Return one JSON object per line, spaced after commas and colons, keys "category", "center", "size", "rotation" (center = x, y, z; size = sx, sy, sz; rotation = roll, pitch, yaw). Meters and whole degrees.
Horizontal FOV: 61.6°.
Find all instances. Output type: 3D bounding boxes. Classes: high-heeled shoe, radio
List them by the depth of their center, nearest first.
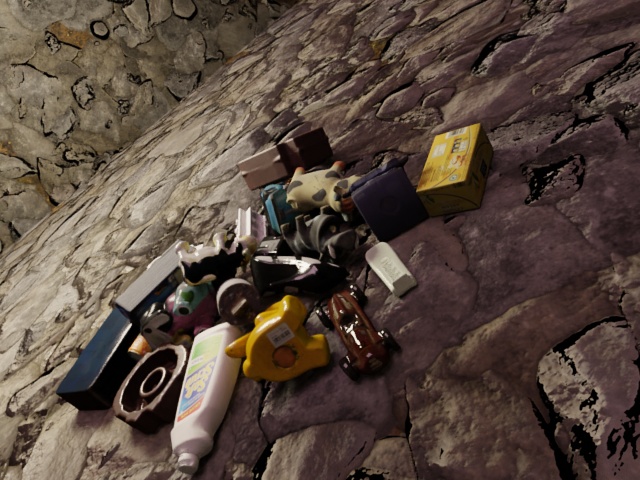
{"category": "high-heeled shoe", "center": [-0.050, 0.063, 1.040], "size": [0.145, 0.086, 0.249], "rotation": [-11, 8, -17]}
{"category": "radio", "center": [-0.454, 0.252, 1.173], "size": [0.131, 0.073, 0.229], "rotation": [-11, 41, 35]}

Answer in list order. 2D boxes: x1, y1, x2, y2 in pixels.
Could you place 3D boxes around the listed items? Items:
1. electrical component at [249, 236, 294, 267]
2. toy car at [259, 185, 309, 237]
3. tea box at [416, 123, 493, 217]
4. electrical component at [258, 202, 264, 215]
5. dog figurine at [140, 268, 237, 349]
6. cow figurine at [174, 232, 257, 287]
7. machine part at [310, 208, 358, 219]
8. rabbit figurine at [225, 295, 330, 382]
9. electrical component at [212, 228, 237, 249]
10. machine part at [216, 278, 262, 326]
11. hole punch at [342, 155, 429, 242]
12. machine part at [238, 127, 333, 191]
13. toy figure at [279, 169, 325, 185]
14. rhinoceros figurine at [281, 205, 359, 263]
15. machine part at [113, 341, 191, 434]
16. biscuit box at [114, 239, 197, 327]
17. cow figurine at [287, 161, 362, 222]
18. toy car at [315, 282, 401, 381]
{"category": "electrical component", "center": [-0.111, 0.031, 1.151], "size": [0.119, 0.047, 0.075], "rotation": [-5, 42, 39]}
{"category": "toy car", "center": [-0.076, -0.078, 1.225], "size": [0.103, 0.109, 0.162], "rotation": [-15, 15, -7]}
{"category": "tea box", "center": [0.249, -0.128, 0.980], "size": [0.098, 0.068, 0.169], "rotation": [-10, 41, 39]}
{"category": "electrical component", "center": [-0.118, -0.095, 1.353], "size": [0.063, 0.021, 0.094], "rotation": [1, 46, 45]}
{"category": "dog figurine", "center": [-0.269, 0.118, 1.139], "size": [0.192, 0.108, 0.219], "rotation": [-26, 28, 22]}
{"category": "cow figurine", "center": [-0.198, 0.039, 1.077], "size": [0.167, 0.068, 0.098], "rotation": [-14, 43, -20]}
{"category": "machine part", "center": [0.044, -0.080, 1.155], "size": [0.139, 0.039, 0.084], "rotation": [-26, 40, 14]}
{"category": "rabbit figurine", "center": [-0.068, 0.164, 0.889], "size": [0.162, 0.121, 0.173], "rotation": [-42, 15, 9]}
{"category": "electrical component", "center": [-0.226, 0.002, 1.312], "size": [0.102, 0.045, 0.078], "rotation": [1, 75, 50]}
{"category": "machine part", "center": [-0.152, 0.110, 0.995], "size": [0.079, 0.079, 0.243], "rotation": [-43, 6, -10]}
{"category": "hole punch", "center": [0.126, -0.071, 0.990], "size": [0.142, 0.115, 0.092], "rotation": [-29, 39, 14]}
{"category": "machine part", "center": [-0.084, -0.198, 1.335], "size": [0.202, 0.087, 0.201], "rotation": [-18, 11, 38]}
{"category": "toy figure", "center": [-0.049, -0.129, 1.291], "size": [0.155, 0.064, 0.058], "rotation": [-16, 60, 33]}
{"category": "rhinoceros figurine", "center": [-0.002, -0.003, 1.030], "size": [0.073, 0.112, 0.190], "rotation": [-20, 6, -31]}
{"category": "machine part", "center": [-0.302, 0.273, 1.004], "size": [0.179, 0.056, 0.179], "rotation": [-27, 32, 18]}
{"category": "biscuit box", "center": [-0.351, 0.092, 1.180], "size": [0.063, 0.059, 0.203], "rotation": [25, 59, 30]}
{"category": "cow figurine", "center": [0.017, -0.096, 1.093], "size": [0.195, 0.085, 0.127], "rotation": [-2, 43, 32]}
{"category": "toy car", "center": [0.051, 0.134, 0.841], "size": [0.089, 0.053, 0.202], "rotation": [-38, 31, 4]}
